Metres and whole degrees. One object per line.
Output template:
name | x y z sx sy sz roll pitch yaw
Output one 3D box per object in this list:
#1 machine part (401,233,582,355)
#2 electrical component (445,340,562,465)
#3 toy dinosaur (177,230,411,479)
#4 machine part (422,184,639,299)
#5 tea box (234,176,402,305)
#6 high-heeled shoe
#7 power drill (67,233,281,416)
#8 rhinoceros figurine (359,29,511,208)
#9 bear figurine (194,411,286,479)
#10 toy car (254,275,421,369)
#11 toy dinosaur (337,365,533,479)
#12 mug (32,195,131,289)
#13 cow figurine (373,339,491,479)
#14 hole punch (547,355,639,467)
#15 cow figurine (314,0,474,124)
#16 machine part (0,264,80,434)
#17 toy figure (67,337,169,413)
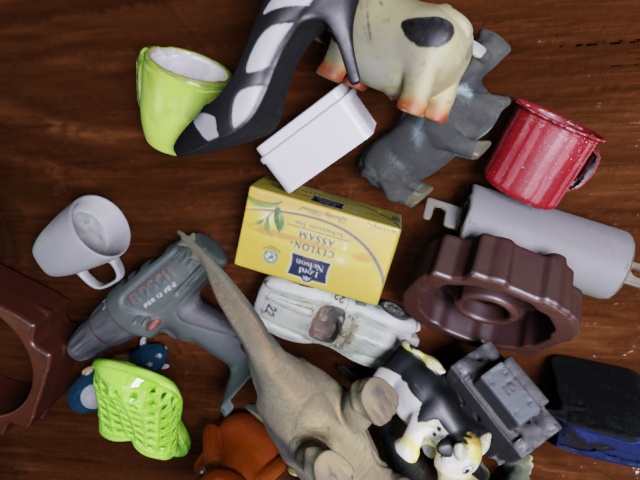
machine part | 0.174 0.059 0.558 0.179 0.056 0.179 16 152 9
electrical component | 0.190 0.177 0.583 0.058 0.134 0.115 -32 64 -15
toy dinosaur | -0.005 0.188 0.550 0.105 0.199 0.470 -33 102 -27
machine part | 0.227 0.000 0.565 0.243 0.079 0.079 18 111 5
tea box | -0.001 -0.002 0.608 0.170 0.068 0.098 14 109 4
high-heeled shoe | -0.066 -0.172 0.487 0.249 0.086 0.145 -17 94 28
power drill | -0.169 0.120 0.666 0.207 0.086 0.232 43 98 -1
rhinoceros figurine | 0.121 -0.121 0.548 0.112 0.073 0.190 46 115 8
bear figurine | -0.113 0.309 0.664 0.120 0.196 0.131 23 112 -1
toy car | 0.021 0.096 0.634 0.202 0.056 0.073 20 111 -5
toy dinosaur | 0.174 0.307 0.616 0.405 0.192 0.131 29 109 -2
mug | -0.293 0.012 0.663 0.107 0.081 0.109 -22 108 28
cow figurine | 0.123 0.189 0.570 0.167 0.068 0.098 47 115 35
hole punch | 0.308 0.206 0.603 0.142 0.116 0.092 14 118 5
cow figurine | 0.053 -0.199 0.495 0.195 0.085 0.127 36 110 33
machine part | -0.439 0.142 0.724 0.201 0.087 0.200 27 110 2
toy figure | -0.271 0.186 0.727 0.154 0.058 0.064 -29 136 16
